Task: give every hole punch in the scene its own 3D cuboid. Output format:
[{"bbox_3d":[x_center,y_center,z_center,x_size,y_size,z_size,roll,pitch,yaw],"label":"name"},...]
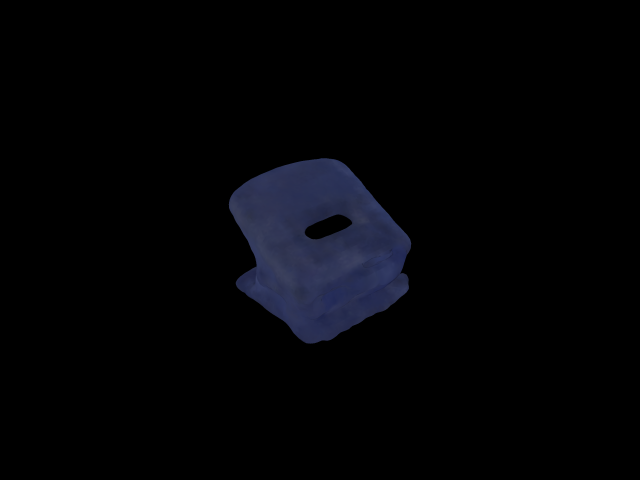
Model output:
[{"bbox_3d":[0.004,0.001,0.400,0.109,0.091,0.100,-24,38,-34],"label":"hole punch"}]
